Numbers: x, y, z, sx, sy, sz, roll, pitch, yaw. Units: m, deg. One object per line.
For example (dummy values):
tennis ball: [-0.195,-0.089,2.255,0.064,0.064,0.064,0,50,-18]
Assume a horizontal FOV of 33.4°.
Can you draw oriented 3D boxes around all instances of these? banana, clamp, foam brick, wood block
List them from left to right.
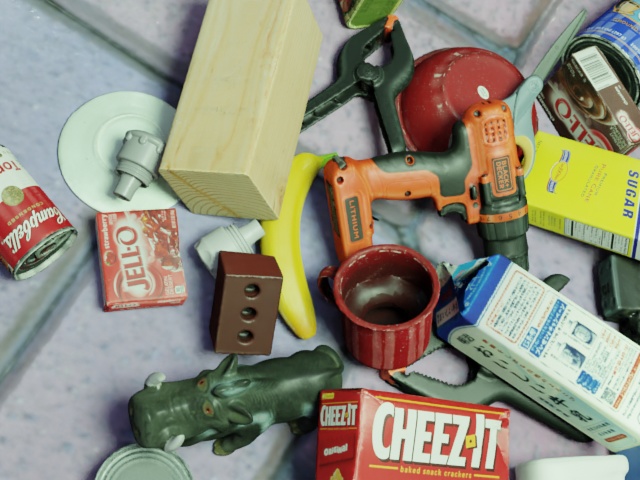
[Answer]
wood block: [-0.070,-0.132,0.996,0.090,0.090,0.206,5,66,19]
foam brick: [-0.066,0.056,0.944,0.053,0.051,0.078,4,110,-13]
banana: [-0.024,-0.006,1.005,0.069,0.037,0.197,12,68,-10]
clamp: [0.038,-0.157,1.075,0.120,0.039,0.171,12,60,1]
clamp: [0.163,0.125,1.006,0.209,0.036,0.164,-10,73,-16]

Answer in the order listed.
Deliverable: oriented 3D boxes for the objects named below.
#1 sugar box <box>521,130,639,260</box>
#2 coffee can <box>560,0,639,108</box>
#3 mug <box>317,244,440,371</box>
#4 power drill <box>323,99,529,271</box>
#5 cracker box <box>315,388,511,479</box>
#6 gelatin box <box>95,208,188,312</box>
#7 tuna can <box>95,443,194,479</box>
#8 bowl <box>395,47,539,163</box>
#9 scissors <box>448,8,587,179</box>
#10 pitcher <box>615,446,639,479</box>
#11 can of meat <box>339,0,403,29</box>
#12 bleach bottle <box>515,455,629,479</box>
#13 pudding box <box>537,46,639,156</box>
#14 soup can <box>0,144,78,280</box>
sugar box: [0.282,-0.041,1.055,0.176,0.048,0.093,18,63,24]
coffee can: [0.341,-0.209,1.140,0.140,0.103,0.103,-39,84,-23]
mug: [0.049,0.060,0.963,0.117,0.081,0.093,21,57,19]
power drill: [0.105,-0.028,1.008,0.187,0.057,0.184,-13,105,-8]
cracker box: [0.077,0.238,0.884,0.163,0.072,0.213,12,75,-31]
gelatin box: [-0.162,0.018,0.964,0.073,0.030,0.089,-4,71,-16]
tuna can: [-0.148,0.215,0.893,0.086,0.034,0.086,5,69,-13]
bowl: [0.160,-0.139,1.093,0.162,0.055,0.162,5,69,-13]
scissors: [0.215,-0.132,1.053,0.201,0.016,0.096,-39,100,-9]
pitcher: [0.379,0.166,0.934,0.149,0.243,0.144,44,64,-3]
can of meat: [0.050,-0.276,1.090,0.057,0.102,0.084,-11,76,-19]
bleach bottle: [0.236,0.321,0.941,0.102,0.068,0.251,0,73,-15]
pudding box: [0.281,-0.130,1.103,0.039,0.090,0.113,-22,77,-23]
soup can: [-0.270,-0.025,0.931,0.068,0.069,0.102,-38,82,-24]
